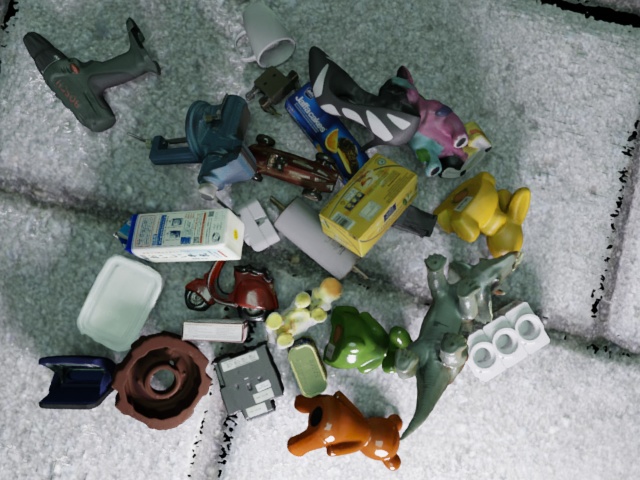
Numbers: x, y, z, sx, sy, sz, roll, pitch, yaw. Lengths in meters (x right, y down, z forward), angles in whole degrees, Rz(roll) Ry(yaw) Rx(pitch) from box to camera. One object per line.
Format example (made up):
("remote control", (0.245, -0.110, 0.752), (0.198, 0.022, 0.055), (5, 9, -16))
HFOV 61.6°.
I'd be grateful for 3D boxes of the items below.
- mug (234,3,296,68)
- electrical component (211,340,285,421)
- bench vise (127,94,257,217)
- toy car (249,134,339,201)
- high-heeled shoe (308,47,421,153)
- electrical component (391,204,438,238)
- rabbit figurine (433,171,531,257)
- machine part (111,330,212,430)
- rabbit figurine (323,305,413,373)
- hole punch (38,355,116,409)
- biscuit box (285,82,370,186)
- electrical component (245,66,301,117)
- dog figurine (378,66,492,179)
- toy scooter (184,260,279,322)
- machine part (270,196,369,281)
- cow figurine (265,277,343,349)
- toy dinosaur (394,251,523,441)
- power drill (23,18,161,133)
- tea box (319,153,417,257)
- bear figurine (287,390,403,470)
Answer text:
("mug", (-0.116, -0.395, 1.043), (0.110, 0.080, 0.107), (-27, 77, 3))
("electrical component", (-0.133, 0.271, 1.022), (0.115, 0.058, 0.134), (-18, 89, 0))
("bench vise", (-0.228, -0.166, 0.999), (0.241, 0.128, 0.223), (0, 74, 21))
("toy car", (-0.060, -0.137, 1.011), (0.202, 0.053, 0.089), (21, 87, 26))
("high-heeled shoe", (0.074, -0.268, 0.956), (0.086, 0.145, 0.248), (-30, 89, -44))
("electrical component", (0.159, -0.046, 1.033), (0.119, 0.075, 0.047), (21, 87, -5))
("rabbit figurine", (0.328, -0.037, 1.034), (0.173, 0.122, 0.162), (45, 78, -13))
("machine part", (-0.292, 0.256, 0.993), (0.179, 0.056, 0.179), (-3, 98, -23))
("rabbit figurine", (0.111, 0.191, 0.998), (0.170, 0.159, 0.121), (14, 77, -16))
("hole punch", (-0.441, 0.246, 0.985), (0.142, 0.116, 0.092), (-2, 95, 0))
("biscuit box", (0.016, -0.200, 1.030), (0.063, 0.059, 0.202), (-40, 95, -8))
("electrical component", (-0.086, -0.292, 1.054), (0.078, 0.045, 0.102), (39, 85, 25))
("dog figurine", (0.205, -0.230, 1.028), (0.108, 0.191, 0.219), (-50, 61, 33))
("toy scooter", (-0.162, 0.078, 1.022), (0.184, 0.075, 0.135), (10, 86, 4))
("machine part", (-0.002, -0.003, 1.025), (0.243, 0.079, 0.079), (41, 87, 1))
("cow figurine", (-0.028, 0.140, 1.020), (0.167, 0.098, 0.068), (-35, 80, -19))
("toy dinosaur", (0.221, 0.170, 0.941), (0.131, 0.192, 0.405), (16, 66, 34))
("power drill", (-0.428, -0.340, 1.028), (0.207, 0.086, 0.232), (-30, 90, -6))
("tea box", (0.089, -0.065, 0.968), (0.098, 0.068, 0.169), (35, 69, 26))
("bear figurine", (0.056, 0.359, 1.009), (0.195, 0.132, 0.120), (29, 50, -29))
